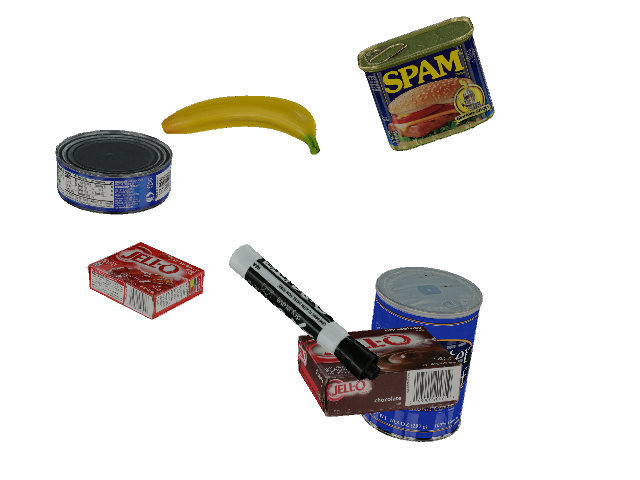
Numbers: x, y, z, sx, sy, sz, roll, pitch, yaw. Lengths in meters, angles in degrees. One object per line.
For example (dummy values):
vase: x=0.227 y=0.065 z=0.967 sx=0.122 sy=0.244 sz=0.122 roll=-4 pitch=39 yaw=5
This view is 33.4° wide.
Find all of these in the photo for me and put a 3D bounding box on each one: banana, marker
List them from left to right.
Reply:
banana: x=-0.086 y=-0.142 z=1.247 sx=0.198 sy=0.037 sz=0.069 roll=8 pitch=41 yaw=17
marker: x=-0.009 y=0.045 z=0.661 sx=0.121 sy=0.020 sz=0.020 roll=39 pitch=18 yaw=23

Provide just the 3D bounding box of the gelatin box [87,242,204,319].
gelatin box: x=-0.170 y=0.037 z=1.042 sx=0.089 sy=0.030 sz=0.073 roll=23 pitch=31 yaw=30

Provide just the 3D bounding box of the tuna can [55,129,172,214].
tuna can: x=-0.154 y=-0.052 z=0.800 sx=0.086 sy=0.034 sz=0.086 roll=5 pitch=27 yaw=-3

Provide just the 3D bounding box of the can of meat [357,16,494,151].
can of meat: x=0.093 y=-0.134 z=0.924 sx=0.102 sy=0.084 sz=0.057 roll=-18 pitch=26 yaw=8

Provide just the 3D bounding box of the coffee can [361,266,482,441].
coffee can: x=0.097 y=0.110 z=1.045 sx=0.103 sy=0.140 sz=0.103 roll=5 pitch=22 yaw=-2

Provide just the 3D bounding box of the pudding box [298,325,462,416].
pudding box: x=0.045 y=0.103 z=0.856 sx=0.113 sy=0.039 sz=0.090 roll=-2 pitch=17 yaw=-15
